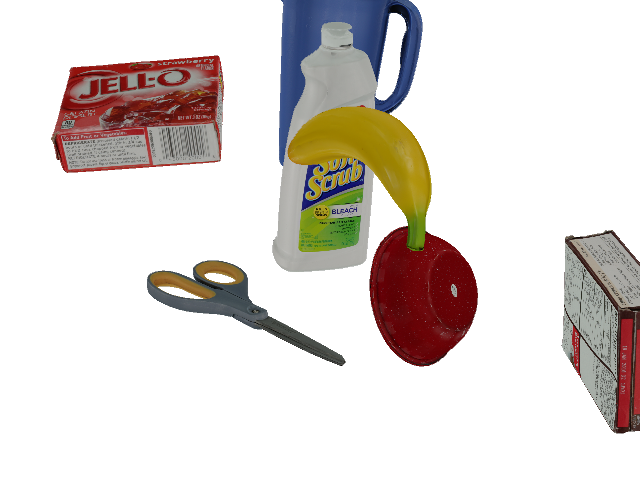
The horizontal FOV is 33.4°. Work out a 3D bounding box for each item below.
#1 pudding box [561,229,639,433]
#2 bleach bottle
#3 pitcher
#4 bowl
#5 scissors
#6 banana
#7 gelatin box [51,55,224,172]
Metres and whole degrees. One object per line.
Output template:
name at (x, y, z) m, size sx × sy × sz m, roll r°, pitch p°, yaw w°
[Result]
pudding box at (0.190, 0.056, 0.690) m, size 0.039 × 0.090 × 0.113 m, roll -6°, pitch 24°, yaw -5°
bleach bottle at (0.004, -0.094, 1.078) m, size 0.102 × 0.251 × 0.068 m, roll -5°, pitch 28°, yaw -13°
pitcher at (0.021, -0.198, 1.295) m, size 0.144 × 0.243 × 0.149 m, roll -8°, pitch 29°, yaw -26°
bowl at (0.128, 0.059, 1.200) m, size 0.055 × 0.162 × 0.161 m, roll -12°, pitch -8°, yaw 43°
scissors at (-0.052, 0.055, 0.900) m, size 0.202 × 0.016 × 0.096 m, roll 16°, pitch 26°, yaw 22°
banana at (0.027, -0.060, 0.747) m, size 0.037 × 0.070 × 0.198 m, roll 22°, pitch 11°, yaw -31°
gelatin box at (-0.100, -0.072, 0.597) m, size 0.089 × 0.030 × 0.073 m, roll -4°, pitch 38°, yaw 0°
